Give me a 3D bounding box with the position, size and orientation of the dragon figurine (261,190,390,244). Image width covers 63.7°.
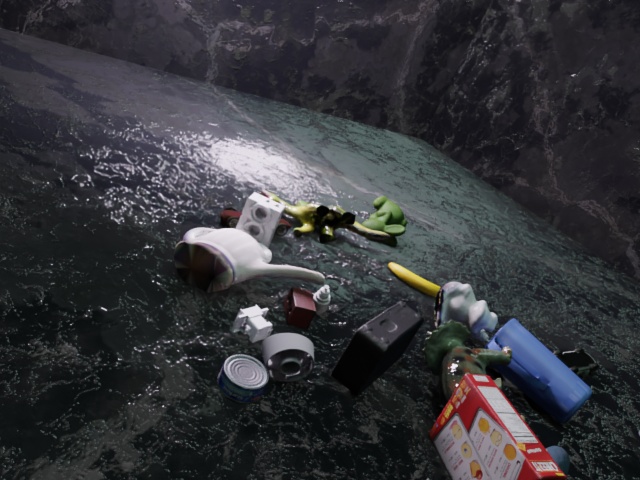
[{"bbox_3d":[0.005,-0.083,1.645,0.409,0.121,0.246,14,18,-26],"label":"dragon figurine"}]

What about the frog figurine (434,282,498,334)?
[{"bbox_3d":[0.392,0.186,1.386,0.159,0.138,0.122,7,-7,5],"label":"frog figurine"}]

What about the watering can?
[{"bbox_3d":[-0.175,0.050,1.160,0.349,0.102,0.227,21,22,19],"label":"watering can"}]
